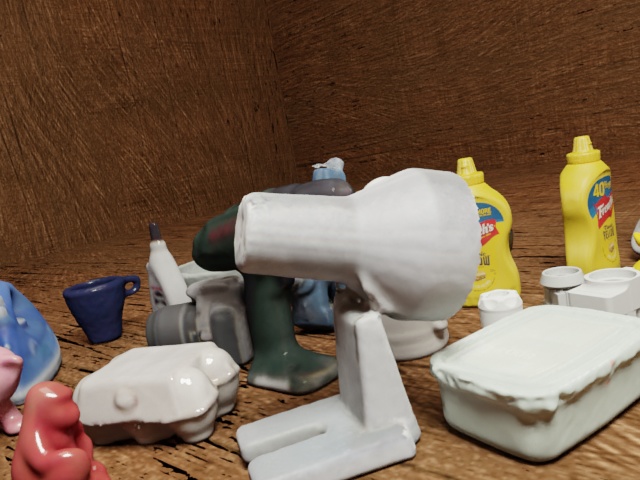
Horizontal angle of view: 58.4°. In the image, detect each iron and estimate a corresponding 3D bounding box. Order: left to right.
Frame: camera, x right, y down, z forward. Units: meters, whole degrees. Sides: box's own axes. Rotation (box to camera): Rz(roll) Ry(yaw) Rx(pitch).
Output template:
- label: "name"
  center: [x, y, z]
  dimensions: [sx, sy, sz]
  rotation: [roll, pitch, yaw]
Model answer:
- label: "iron"
  center: [-0.427, 0.121, 0.781]
  dimensions: [0.119, 0.141, 0.257]
  rotation: [-15, 10, -28]

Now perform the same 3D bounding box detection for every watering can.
- label: "watering can"
  center: [0.074, 0.027, 0.642]
  dimensions: [0.172, 0.194, 0.101]
  rotation: [-6, 10, 27]

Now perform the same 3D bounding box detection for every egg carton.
- label: "egg carton"
  center: [-0.156, 0.147, 0.549]
  dimensions: [0.150, 0.069, 0.107]
  rotation: [-8, 9, 16]

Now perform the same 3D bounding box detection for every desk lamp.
- label: "desk lamp"
  center: [0.023, 0.058, 0.441]
  dimensions: [0.203, 0.213, 0.117]
  rotation: [-13, 10, -17]

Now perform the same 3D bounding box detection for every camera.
- label: "camera"
  center: [-0.146, 0.098, 0.742]
  dimensions: [0.136, 0.101, 0.143]
  rotation: [-9, 9, 7]

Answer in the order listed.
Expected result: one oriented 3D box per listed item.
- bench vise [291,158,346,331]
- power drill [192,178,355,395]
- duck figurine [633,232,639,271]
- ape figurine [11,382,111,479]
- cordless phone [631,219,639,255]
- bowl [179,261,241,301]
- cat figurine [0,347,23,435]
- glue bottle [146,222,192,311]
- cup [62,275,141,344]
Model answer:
- label: "bench vise"
  center: [0.019, 0.001, 0.782]
  dimensions: [0.121, 0.220, 0.208]
  rotation: [-7, 9, 16]
- label: "power drill"
  center: [-0.040, 0.047, 0.598]
  dimensions: [0.228, 0.208, 0.076]
  rotation: [-2, 12, 41]
- label: "duck figurine"
  center: [0.432, 0.010, 0.693]
  dimensions: [0.104, 0.086, 0.078]
  rotation: [-5, 10, 29]
- label: "ape figurine"
  center: [-0.212, 0.159, 0.463]
  dimensions: [0.076, 0.092, 0.078]
  rotation: [-11, 9, -2]
- label: "cordless phone"
  center: [0.492, -0.063, 0.764]
  dimensions: [0.094, 0.185, 0.147]
  rotation: [-14, 10, -23]
- label: "bowl"
  center: [-0.174, 0.074, 1.014]
  dimensions: [0.167, 0.075, 0.167]
  rotation: [-10, 9, 2]
- label: "cat figurine"
  center: [-0.352, 0.150, 0.595]
  dimensions: [0.127, 0.118, 0.067]
  rotation: [-2, 12, 42]
- label: "glue bottle"
  center: [-0.232, 0.058, 0.858]
  dimensions: [0.077, 0.173, 0.037]
  rotation: [-2, 13, 43]
- label: "cup"
  center: [-0.334, 0.109, 0.905]
  dimensions: [0.118, 0.095, 0.091]
  rotation: [-17, 11, -36]
